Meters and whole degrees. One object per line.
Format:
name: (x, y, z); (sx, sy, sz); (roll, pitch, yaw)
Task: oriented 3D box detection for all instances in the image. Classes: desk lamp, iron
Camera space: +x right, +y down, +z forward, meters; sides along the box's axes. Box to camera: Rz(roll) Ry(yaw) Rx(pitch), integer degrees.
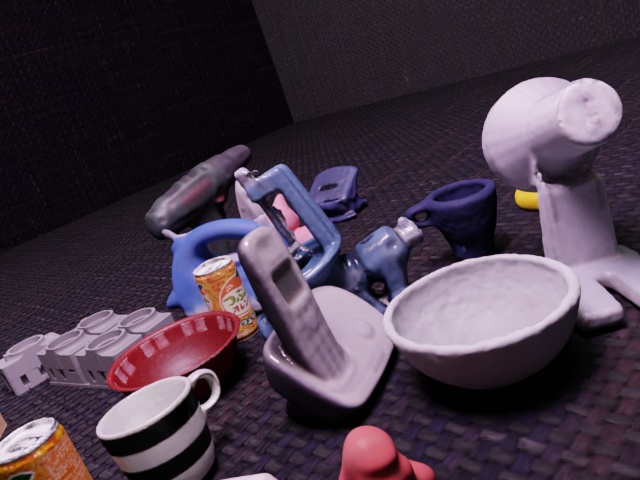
desk lamp: (0.250, -0.055, 0.563); (0.118, 0.214, 0.203); (-18, 17, 5)
iron: (-0.113, 0.026, 0.842); (0.257, 0.141, 0.119); (-13, 18, 22)

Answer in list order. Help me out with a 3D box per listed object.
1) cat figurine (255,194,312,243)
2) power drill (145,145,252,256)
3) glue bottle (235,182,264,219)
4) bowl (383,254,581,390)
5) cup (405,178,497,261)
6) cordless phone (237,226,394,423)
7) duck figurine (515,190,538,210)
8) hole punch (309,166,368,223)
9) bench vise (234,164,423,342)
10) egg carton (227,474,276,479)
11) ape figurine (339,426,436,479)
cat figurine: (-0.045, -0.019, 0.949); (0.127, 0.118, 0.067); (-7, 21, 36)
power drill: (-0.173, -0.031, 0.971); (0.075, 0.209, 0.230); (-2, 24, 45)
glue bottle: (-0.142, -0.080, 1.153); (0.037, 0.173, 0.077); (-30, 20, -31)
bowl: (0.145, 0.079, 0.502); (0.167, 0.075, 0.167); (-18, 17, 6)
cup: (0.176, -0.017, 0.735); (0.117, 0.095, 0.091); (-17, 17, 9)
cordless phone: (-0.005, 0.060, 0.538); (0.094, 0.185, 0.148); (-11, 19, 26)
duck figurine: (0.321, -0.094, 0.830); (0.077, 0.086, 0.104); (-24, 17, -15)
hole punch: (0.029, -0.090, 1.136); (0.108, 0.091, 0.101); (-8, 20, 34)
bench vise: (0.002, 0.000, 0.658); (0.208, 0.220, 0.121); (-25, 18, -16)
egg carton: (-0.074, 0.207, 0.355); (0.150, 0.069, 0.107); (-15, 17, 14)
ape figurine: (0.037, 0.157, 0.349); (0.078, 0.092, 0.076); (-27, 18, -22)
